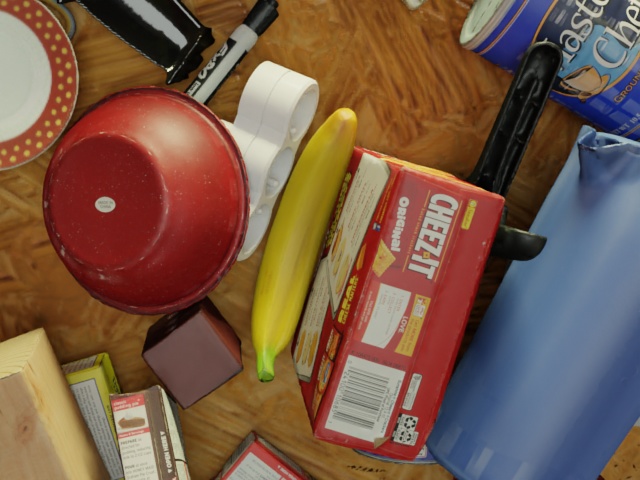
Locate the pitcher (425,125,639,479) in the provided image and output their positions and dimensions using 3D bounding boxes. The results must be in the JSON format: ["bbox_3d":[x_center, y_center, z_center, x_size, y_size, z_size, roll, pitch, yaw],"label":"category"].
[{"bbox_3d":[0.179,0.062,0.699,0.149,0.145,0.243,31,93,8],"label":"pitcher"}]

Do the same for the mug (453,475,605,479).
[{"bbox_3d":[0.145,0.192,0.788,0.117,0.093,0.081,22,101,-30],"label":"mug"}]

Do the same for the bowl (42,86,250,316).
[{"bbox_3d":[-0.131,-0.026,0.725,0.162,0.055,0.162,1,92,20],"label":"bowl"}]

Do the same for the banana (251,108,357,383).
[{"bbox_3d":[-0.013,0.002,0.764,0.037,0.070,0.198,15,92,-24],"label":"banana"}]

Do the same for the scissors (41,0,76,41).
[{"bbox_3d":[-0.274,-0.145,0.747,0.201,0.016,0.096,5,97,-5],"label":"scissors"}]

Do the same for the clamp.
[{"bbox_3d":[0.106,-0.009,0.715,0.036,0.164,0.210,19,139,-6],"label":"clamp"}]

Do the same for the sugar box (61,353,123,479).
[{"bbox_3d":[-0.228,0.152,0.778,0.176,0.048,0.093,-15,100,1],"label":"sugar box"}]

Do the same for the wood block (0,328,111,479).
[{"bbox_3d":[-0.192,0.178,0.715,0.090,0.091,0.206,-20,104,0],"label":"wood block"}]

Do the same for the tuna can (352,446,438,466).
[{"bbox_3d":[0.065,0.136,0.779,0.086,0.086,0.034,2,96,-5],"label":"tuna can"}]

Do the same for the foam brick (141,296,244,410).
[{"bbox_3d":[-0.090,0.077,0.762,0.053,0.078,0.051,-35,101,0],"label":"foam brick"}]

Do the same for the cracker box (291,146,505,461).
[{"bbox_3d":[0.041,0.030,0.697,0.072,0.214,0.164,17,96,-7],"label":"cracker box"}]

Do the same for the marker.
[{"bbox_3d":[-0.070,-0.124,0.759,0.020,0.020,0.121,39,86,-9],"label":"marker"}]

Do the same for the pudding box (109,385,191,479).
[{"bbox_3d":[-0.114,0.153,0.742,0.039,0.113,0.090,-13,76,-6],"label":"pudding box"}]

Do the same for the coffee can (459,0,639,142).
[{"bbox_3d":[0.183,-0.144,0.742,0.140,0.103,0.103,30,94,-8],"label":"coffee can"}]

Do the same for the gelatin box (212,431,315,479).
[{"bbox_3d":[-0.051,0.202,0.807,0.073,0.030,0.089,40,93,-10],"label":"gelatin box"}]
